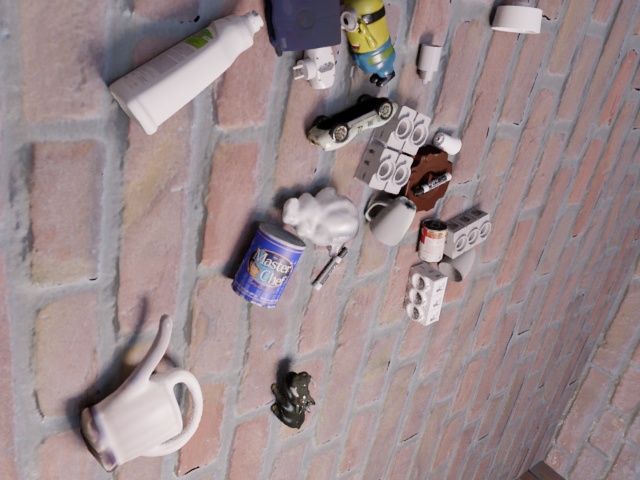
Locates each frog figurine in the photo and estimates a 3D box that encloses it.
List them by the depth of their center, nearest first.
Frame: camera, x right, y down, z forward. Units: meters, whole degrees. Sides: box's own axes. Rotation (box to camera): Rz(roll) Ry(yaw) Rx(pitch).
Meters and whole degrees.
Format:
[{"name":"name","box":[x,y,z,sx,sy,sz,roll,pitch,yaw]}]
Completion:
[{"name":"frog figurine","box":[0.003,-0.054,1.064,0.157,0.122,0.140,38,55,-38]}]

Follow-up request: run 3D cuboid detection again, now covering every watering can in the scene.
[{"name":"watering can","box":[-0.341,0.306,0.979,0.226,0.105,0.340,-23,128,-27]}]
